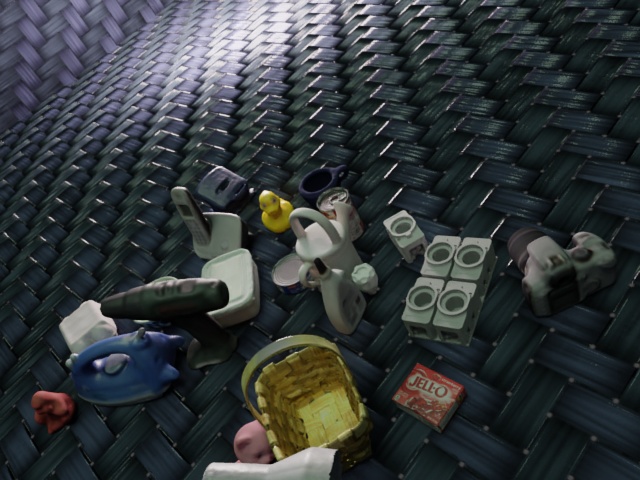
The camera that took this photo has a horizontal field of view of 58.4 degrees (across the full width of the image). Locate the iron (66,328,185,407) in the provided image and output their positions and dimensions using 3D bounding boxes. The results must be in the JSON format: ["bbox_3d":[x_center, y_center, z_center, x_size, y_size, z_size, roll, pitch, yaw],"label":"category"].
[{"bbox_3d":[-0.399,0.240,1.107,0.258,0.142,0.118,-18,42,13],"label":"iron"}]

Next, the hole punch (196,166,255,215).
[{"bbox_3d":[-0.233,-0.120,1.411,0.100,0.091,0.109,13,57,38],"label":"hole punch"}]

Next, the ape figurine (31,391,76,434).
[{"bbox_3d":[-0.531,0.331,1.130,0.077,0.092,0.076,0,49,30],"label":"ape figurine"}]

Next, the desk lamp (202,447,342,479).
[{"bbox_3d":[-0.046,0.349,0.739,0.202,0.214,0.118,-10,45,22],"label":"desk lamp"}]

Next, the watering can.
[{"bbox_3d":[0.008,0.004,1.070,0.100,0.195,0.173,-8,45,23],"label":"watering can"}]

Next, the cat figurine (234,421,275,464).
[{"bbox_3d":[-0.111,0.330,0.870,0.128,0.118,0.067,-36,41,-8],"label":"cat figurine"}]

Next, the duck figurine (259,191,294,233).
[{"bbox_3d":[-0.108,-0.077,1.300,0.077,0.086,0.104,-27,41,3],"label":"duck figurine"}]

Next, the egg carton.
[{"bbox_3d":[-0.507,0.201,1.263,0.107,0.070,0.149,-43,43,-14],"label":"egg carton"}]

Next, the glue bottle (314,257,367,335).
[{"bbox_3d":[0.028,0.087,0.991,0.037,0.174,0.078,8,53,35],"label":"glue bottle"}]

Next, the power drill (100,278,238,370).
[{"bbox_3d":[-0.256,0.152,1.062,0.229,0.209,0.075,-18,42,13],"label":"power drill"}]

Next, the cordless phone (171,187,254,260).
[{"bbox_3d":[-0.245,-0.040,1.266,0.147,0.186,0.094,1,50,31],"label":"cordless phone"}]

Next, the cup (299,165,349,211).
[{"bbox_3d":[0.023,-0.103,1.245,0.118,0.095,0.091,-35,41,-6],"label":"cup"}]

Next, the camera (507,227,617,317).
[{"bbox_3d":[0.370,0.027,0.911,0.143,0.101,0.136,-27,41,4],"label":"camera"}]
